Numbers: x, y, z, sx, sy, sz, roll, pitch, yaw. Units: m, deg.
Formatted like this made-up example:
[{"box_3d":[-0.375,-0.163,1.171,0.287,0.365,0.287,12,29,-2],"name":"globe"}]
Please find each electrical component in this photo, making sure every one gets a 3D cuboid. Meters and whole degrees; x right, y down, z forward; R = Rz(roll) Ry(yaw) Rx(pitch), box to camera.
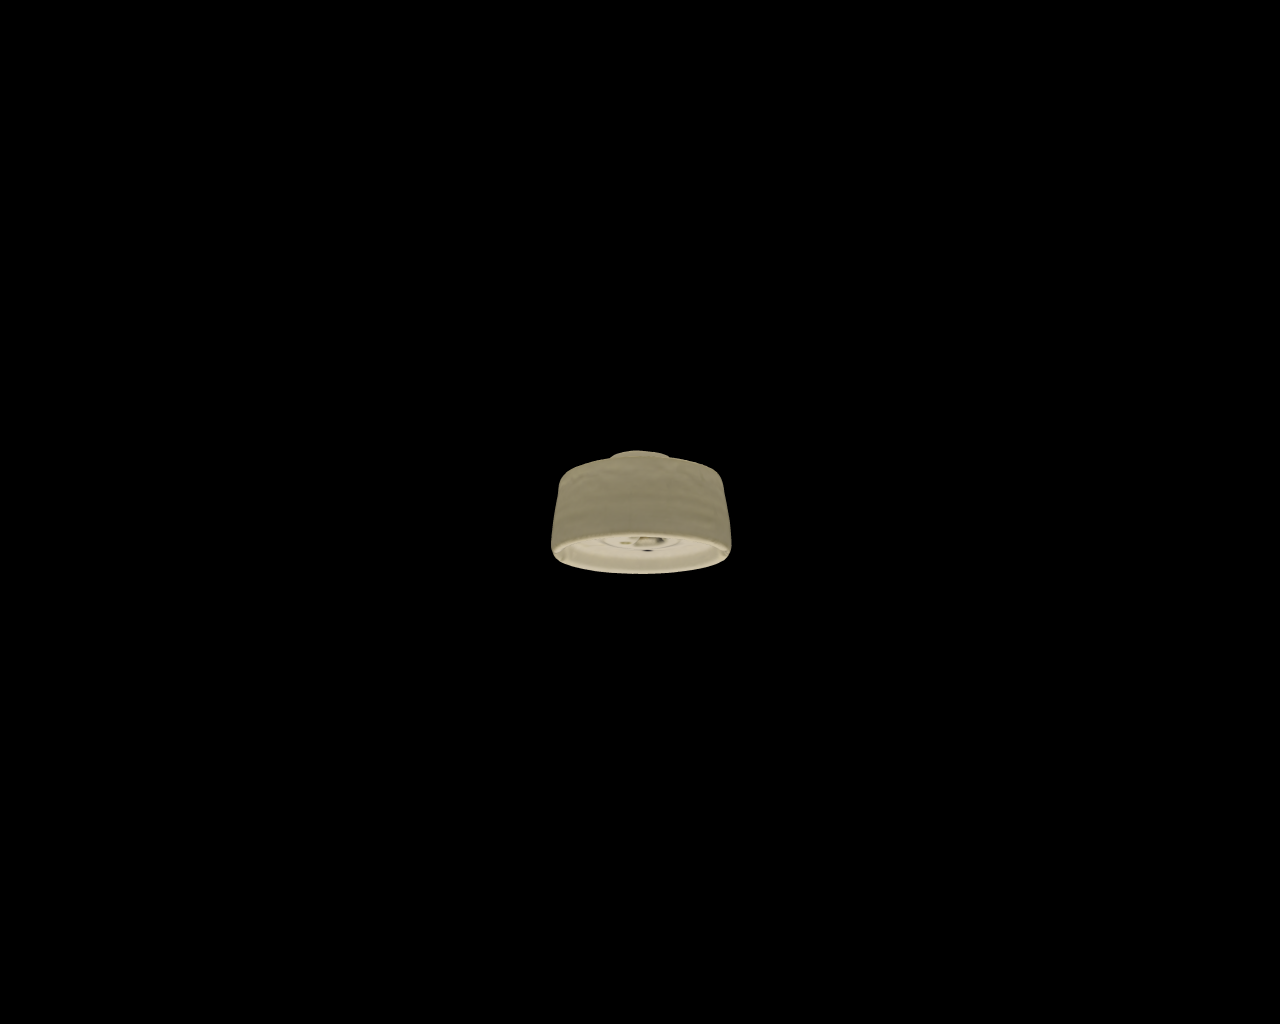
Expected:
[{"box_3d":[0.001,-0.003,0.650,0.108,0.060,0.108,0,-15,0],"name":"electrical component"}]
